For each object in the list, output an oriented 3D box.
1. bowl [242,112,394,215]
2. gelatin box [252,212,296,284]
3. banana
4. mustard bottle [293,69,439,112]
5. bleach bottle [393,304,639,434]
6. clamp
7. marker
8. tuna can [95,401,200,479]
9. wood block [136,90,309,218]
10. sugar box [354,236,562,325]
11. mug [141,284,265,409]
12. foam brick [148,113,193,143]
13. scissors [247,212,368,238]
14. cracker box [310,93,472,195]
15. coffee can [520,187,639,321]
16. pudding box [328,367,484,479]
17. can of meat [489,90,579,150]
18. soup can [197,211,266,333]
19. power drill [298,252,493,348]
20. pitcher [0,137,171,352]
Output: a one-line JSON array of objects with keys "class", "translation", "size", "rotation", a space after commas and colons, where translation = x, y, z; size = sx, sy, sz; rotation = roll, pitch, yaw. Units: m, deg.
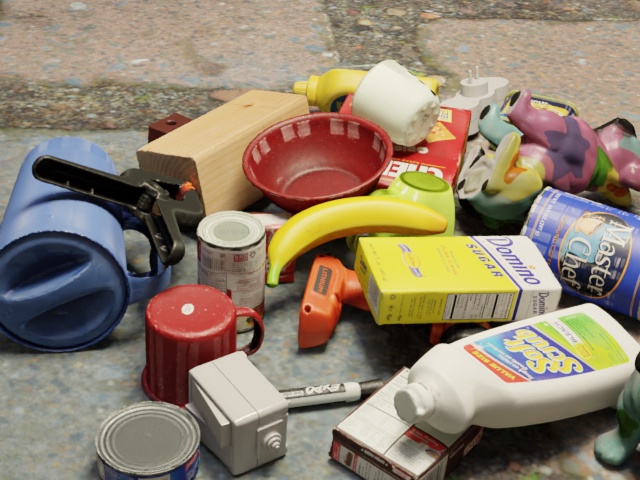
[{"class": "bowl", "translation": [0.000, -0.072, 1.145], "size": [0.162, 0.055, 0.162], "rotation": [-5, 39, 4]}, {"class": "gelatin box", "translation": [-0.069, 0.010, 1.105], "size": [0.089, 0.073, 0.030], "rotation": [-2, 34, -11]}, {"class": "banana", "translation": [0.027, -0.009, 1.060], "size": [0.197, 0.037, 0.069], "rotation": [-18, 75, -14]}, {"class": "mustard bottle", "translation": [0.059, -0.189, 1.410], "size": [0.192, 0.096, 0.058], "rotation": [8, 75, 9]}, {"class": "bleach bottle", "translation": [0.170, 0.121, 0.919], "size": [0.250, 0.068, 0.103], "rotation": [-10, 47, -37]}, {"class": "clamp", "translation": [-0.178, -0.042, 1.044], "size": [0.164, 0.036, 0.210], "rotation": [32, 13, 3]}, {"class": "marker", "translation": [0.004, 0.140, 0.963], "size": [0.121, 0.020, 0.020], "rotation": [-5, 34, -13]}, {"class": "tuna can", "translation": [-0.142, 0.174, 0.883], "size": [0.086, 0.034, 0.086], "rotation": [3, 33, -2]}, {"class": "wood block", "translation": [-0.103, -0.097, 1.238], "size": [0.091, 0.090, 0.205], "rotation": [11, 32, 35]}, {"class": "sugar box", "translation": [0.129, 0.036, 1.011], "size": [0.176, 0.048, 0.093], "rotation": [-3, 35, -12]}, {"class": "mug", "translation": [-0.105, 0.092, 0.968], "size": [0.117, 0.081, 0.093], "rotation": [-10, 36, -20]}, {"class": "foam brick", "translation": [-0.165, -0.115, 1.307], "size": [0.078, 0.051, 0.052], "rotation": [23, 37, 27]}, {"class": "scissors", "translation": [-0.008, 0.001, 1.177], "size": [0.202, 0.016, 0.096], "rotation": [8, 34, 7]}, {"class": "cracker box", "translation": [0.087, -0.097, 1.286], "size": [0.164, 0.072, 0.213], "rotation": [10, 34, 10]}, {"class": "coffee can", "translation": [0.287, 0.014, 1.110], "size": [0.140, 0.103, 0.102], "rotation": [21, 37, 24]}, {"class": "pudding box", "translation": [0.076, 0.166, 0.914], "size": [0.090, 0.039, 0.113], "rotation": [27, 37, 29]}, {"class": "can of meat", "translation": [0.278, -0.148, 1.399], "size": [0.102, 0.057, 0.083], "rotation": [16, 37, 19]}, {"class": "soup can", "translation": [-0.087, 0.031, 1.045], "size": [0.068, 0.102, 0.068], "rotation": [2, 33, -2]}, {"class": "power drill", "translation": [0.076, 0.080, 1.033], "size": [0.187, 0.057, 0.184], "rotation": [9, 33, 4]}, {"class": "pitcher", "translation": [-0.247, -0.007, 1.073], "size": [0.145, 0.149, 0.243], "rotation": [-39, 29, 14]}]
